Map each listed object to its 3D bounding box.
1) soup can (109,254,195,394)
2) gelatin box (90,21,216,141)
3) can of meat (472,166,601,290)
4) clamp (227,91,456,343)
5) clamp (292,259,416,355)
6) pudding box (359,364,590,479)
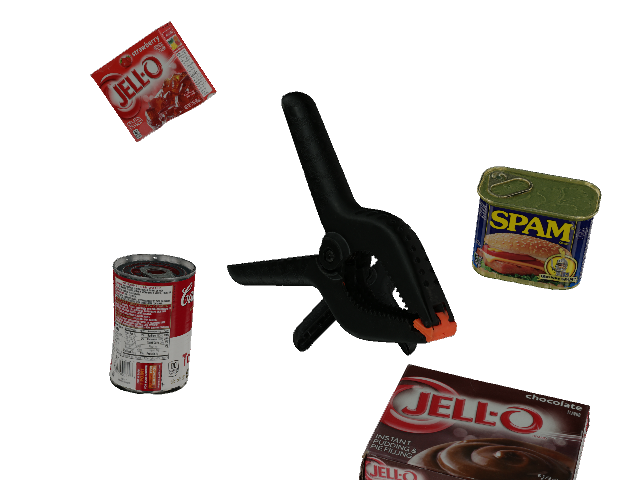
[{"bbox_3d":[-0.141,0.069,0.889,0.068,0.102,0.068,5,15,-2],"label":"soup can"},{"bbox_3d":[-0.148,-0.138,0.937,0.089,0.073,0.030,-25,15,31],"label":"gelatin box"},{"bbox_3d":[0.184,-0.009,0.925,0.102,0.084,0.057,11,38,13],"label":"can of meat"},{"bbox_3d":[0.017,-0.002,0.764,0.036,0.165,0.210,-10,32,-44],"label":"clamp"},{"bbox_3d":[0.051,0.050,1.074,0.120,0.171,0.039,12,-38,12],"label":"clamp"},{"bbox_3d":[0.089,0.118,0.602,0.113,0.039,0.090,13,31,15],"label":"pudding box"}]
